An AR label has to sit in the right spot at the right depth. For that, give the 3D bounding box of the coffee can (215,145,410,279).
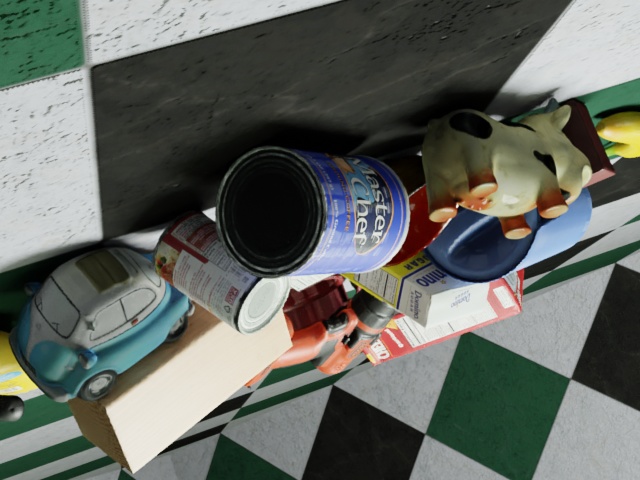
[{"bbox_3d":[-0.003,-0.022,0.868,0.103,0.103,0.140,-27,167,29],"label":"coffee can"}]

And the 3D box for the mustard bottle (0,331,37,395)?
[{"bbox_3d":[-0.330,0.118,1.043,0.096,0.058,0.191,-7,169,2],"label":"mustard bottle"}]

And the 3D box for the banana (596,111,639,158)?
[{"bbox_3d":[0.353,-0.117,1.215,0.070,0.037,0.197,-26,168,13],"label":"banana"}]

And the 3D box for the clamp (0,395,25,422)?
[{"bbox_3d":[-0.401,0.158,1.028,0.209,0.036,0.165,6,168,-21],"label":"clamp"}]

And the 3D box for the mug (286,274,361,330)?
[{"bbox_3d":[0.001,0.067,1.332,0.117,0.081,0.093,-28,167,29],"label":"mug"}]

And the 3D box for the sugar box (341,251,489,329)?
[{"bbox_3d":[0.088,0.031,1.150,0.093,0.048,0.176,-12,-152,-39],"label":"sugar box"}]

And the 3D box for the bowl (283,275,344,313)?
[{"bbox_3d":[-0.057,0.050,1.219,0.162,0.055,0.162,-20,168,-5],"label":"bowl"}]

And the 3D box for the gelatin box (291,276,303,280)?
[{"bbox_3d":[-0.011,-0.011,0.976,0.089,0.073,0.030,-27,166,32],"label":"gelatin box"}]

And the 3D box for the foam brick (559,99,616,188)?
[{"bbox_3d":[0.248,-0.091,1.053,0.053,0.078,0.051,-26,169,24],"label":"foam brick"}]

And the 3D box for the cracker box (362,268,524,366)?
[{"bbox_3d":[0.154,0.059,1.368,0.214,0.072,0.164,-24,-154,25],"label":"cracker box"}]

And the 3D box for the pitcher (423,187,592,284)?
[{"bbox_3d":[0.200,-0.030,1.159,0.145,0.149,0.242,-57,157,21],"label":"pitcher"}]

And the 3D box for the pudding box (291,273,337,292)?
[{"bbox_3d":[-0.007,0.001,1.052,0.114,0.039,0.089,-25,143,28],"label":"pudding box"}]

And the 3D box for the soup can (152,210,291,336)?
[{"bbox_3d":[-0.084,0.027,0.908,0.068,0.102,0.068,-40,148,-31],"label":"soup can"}]

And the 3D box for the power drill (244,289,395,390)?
[{"bbox_3d":[0.000,0.100,1.214,0.187,0.057,0.185,-4,142,-41],"label":"power drill"}]

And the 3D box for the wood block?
[{"bbox_3d":[-0.137,0.113,1.028,0.205,0.091,0.090,-37,-139,-29],"label":"wood block"}]
